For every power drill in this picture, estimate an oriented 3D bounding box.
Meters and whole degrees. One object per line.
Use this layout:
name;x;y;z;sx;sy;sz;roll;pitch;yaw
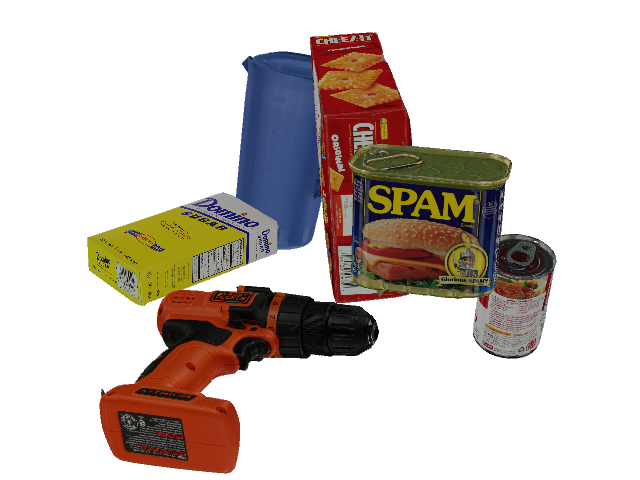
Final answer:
power drill;-0.064;0.097;0.799;0.185;0.057;0.187;1;24;20

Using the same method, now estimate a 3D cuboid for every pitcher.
pitcher;-0.035;-0.113;1.373;0.144;0.243;0.149;3;22;-17

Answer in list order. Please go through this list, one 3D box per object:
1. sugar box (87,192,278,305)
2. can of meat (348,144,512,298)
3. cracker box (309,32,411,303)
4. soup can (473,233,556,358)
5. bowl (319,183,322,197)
sugar box;-0.138;0.004;1.090;0.175;0.048;0.093;-25;40;-37
can of meat;0.069;-0.012;0.696;0.102;0.084;0.057;6;24;13
cracker box;0.034;-0.070;0.912;0.072;0.164;0.213;-5;26;0
soup can;0.185;0.054;1.022;0.068;0.102;0.068;1;37;-1
bowl;0.077;-0.028;1.172;0.162;0.055;0.162;4;25;-2
